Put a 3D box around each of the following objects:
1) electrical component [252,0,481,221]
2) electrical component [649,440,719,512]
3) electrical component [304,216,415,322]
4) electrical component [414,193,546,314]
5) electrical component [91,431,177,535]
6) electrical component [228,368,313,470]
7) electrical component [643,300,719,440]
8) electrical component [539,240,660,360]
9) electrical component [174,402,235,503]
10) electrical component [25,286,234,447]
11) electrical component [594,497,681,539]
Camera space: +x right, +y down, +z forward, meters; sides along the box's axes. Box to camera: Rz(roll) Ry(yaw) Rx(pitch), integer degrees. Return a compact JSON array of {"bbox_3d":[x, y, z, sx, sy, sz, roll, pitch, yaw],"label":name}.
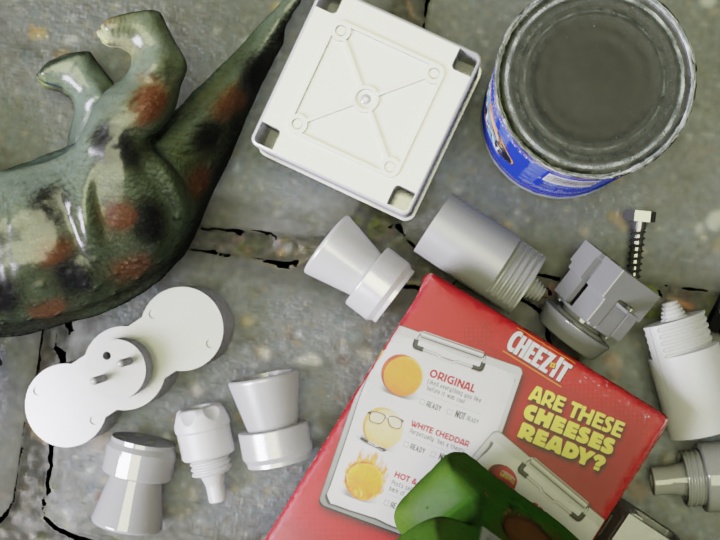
[{"bbox_3d":[0.005,-0.101,0.662,0.109,0.056,0.108,25,92,3],"label":"electrical component"},{"bbox_3d":[0.209,0.126,0.654,0.062,0.043,0.043,-6,89,5],"label":"electrical component"},{"bbox_3d":[0.000,0.000,0.668,0.055,0.045,0.045,38,92,3],"label":"electrical component"},{"bbox_3d":[0.079,-0.007,0.663,0.081,0.043,0.043,34,92,3],"label":"electrical component"},{"bbox_3d":[-0.141,0.134,0.676,0.045,0.045,0.055,11,90,4],"label":"electrical component"},{"bbox_3d":[-0.055,0.093,0.671,0.045,0.045,0.055,-11,90,4],"label":"electrical component"},{"bbox_3d":[0.199,0.058,0.655,0.043,0.043,0.081,-15,89,4],"label":"electrical component"},{"bbox_3d":[0.142,0.021,0.654,0.048,0.066,0.055,31,101,-31],"label":"electrical component"},{"bbox_3d":[-0.096,0.116,0.679,0.035,0.035,0.061,-11,92,4],"label":"electrical component"},{"bbox_3d":[-0.145,0.060,0.662,0.138,0.074,0.052,-33,88,3],"label":"electrical component"},{"bbox_3d":[0.195,0.217,0.646,0.150,0.062,0.089,33,92,3],"label":"electrical component"}]
